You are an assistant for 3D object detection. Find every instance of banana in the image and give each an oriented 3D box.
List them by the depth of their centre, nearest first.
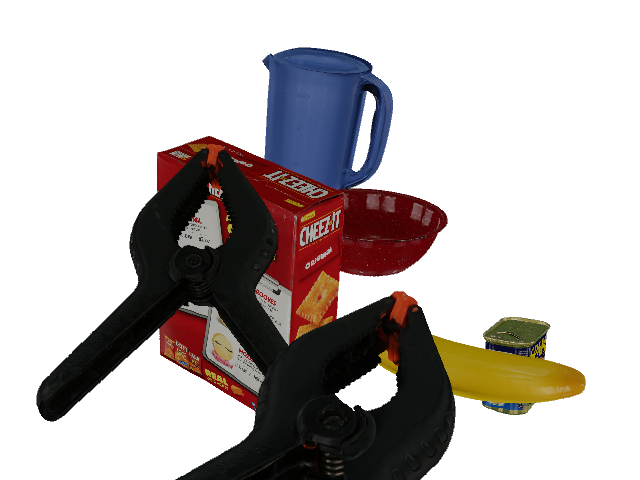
[{"bbox_3d":[0.092,0.083,0.785,0.198,0.037,0.069,19,37,37],"label":"banana"}]

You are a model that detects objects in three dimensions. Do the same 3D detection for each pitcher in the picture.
[{"bbox_3d":[-0.003,-0.122,1.394,0.144,0.243,0.149,0,23,-18],"label":"pitcher"}]

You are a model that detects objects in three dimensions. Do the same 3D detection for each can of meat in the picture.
[{"bbox_3d":[0.217,0.139,1.193,0.058,0.084,0.102,8,13,25],"label":"can of meat"}]

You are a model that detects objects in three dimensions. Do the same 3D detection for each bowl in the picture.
[{"bbox_3d":[0.050,-0.005,1.115,0.162,0.055,0.162,3,20,-1],"label":"bowl"}]

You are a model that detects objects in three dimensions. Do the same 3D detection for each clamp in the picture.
[{"bbox_3d":[0.011,0.087,0.404,0.120,0.039,0.171,27,50,20],"label":"clamp"},{"bbox_3d":[-0.067,0.028,0.662,0.164,0.210,0.036,7,-37,8],"label":"clamp"}]

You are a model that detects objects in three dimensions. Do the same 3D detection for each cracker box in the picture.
[{"bbox_3d":[-0.064,0.035,0.938,0.164,0.214,0.071,25,35,33],"label":"cracker box"}]
